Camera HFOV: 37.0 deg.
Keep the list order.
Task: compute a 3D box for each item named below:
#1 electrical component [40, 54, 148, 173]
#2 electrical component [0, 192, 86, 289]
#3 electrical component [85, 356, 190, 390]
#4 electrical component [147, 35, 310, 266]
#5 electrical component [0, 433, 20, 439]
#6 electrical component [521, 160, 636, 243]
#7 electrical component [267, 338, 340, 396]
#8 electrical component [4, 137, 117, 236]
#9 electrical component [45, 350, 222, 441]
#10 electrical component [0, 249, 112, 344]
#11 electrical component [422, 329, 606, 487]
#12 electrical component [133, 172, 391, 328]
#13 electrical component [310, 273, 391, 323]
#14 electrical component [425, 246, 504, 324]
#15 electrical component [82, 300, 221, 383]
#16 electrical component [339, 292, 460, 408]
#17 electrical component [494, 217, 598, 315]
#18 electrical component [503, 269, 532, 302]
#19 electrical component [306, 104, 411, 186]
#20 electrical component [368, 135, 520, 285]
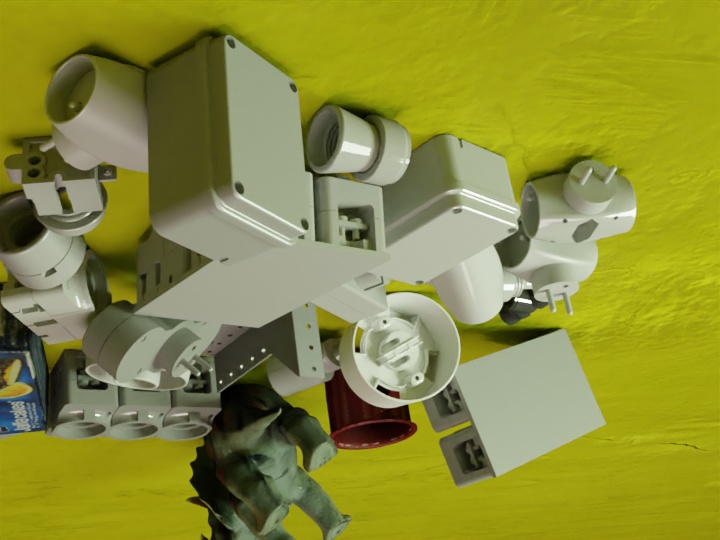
[{"bbox_3d":[-0.156,-0.084,0.640,0.079,0.044,0.077,-23,151,27],"label":"electrical component"},{"bbox_3d":[-0.224,-0.021,0.739,0.055,0.055,0.047,-12,151,6],"label":"electrical component"},{"bbox_3d":[-0.193,0.070,0.956,0.099,0.064,0.099,4,159,2],"label":"electrical component"},{"bbox_3d":[-0.075,-0.068,0.620,0.057,0.113,0.078,-20,152,28],"label":"electrical component"},{"bbox_3d":[-0.341,0.142,1.056,0.078,0.040,0.040,-17,153,16],"label":"electrical component"},{"bbox_3d":[0.168,-0.056,0.805,0.077,0.043,0.079,-4,154,-10],"label":"electrical component"},{"bbox_3d":[-0.045,0.089,1.038,0.081,0.043,0.043,-23,151,27],"label":"electrical component"},{"bbox_3d":[-0.189,-0.054,0.693,0.066,0.048,0.055,-5,147,-7],"label":"electrical component"},{"bbox_3d":[-0.219,0.126,1.036,0.150,0.061,0.089,5,151,-28],"label":"electrical component"},{"bbox_3d":[-0.227,0.016,0.818,0.056,0.050,0.089,-10,155,5],"label":"electrical component"},{"bbox_3d":[0.148,0.134,1.057,0.186,0.105,0.060,-12,167,-45],"label":"electrical component"},{"bbox_3d":[-0.076,-0.015,0.763,0.105,0.060,0.186,9,159,-32],"label":"electrical component"},{"bbox_3d":[0.000,0.000,0.863,0.076,0.047,0.083,-21,152,24],"label":"electrical component"},{"bbox_3d":[0.072,-0.002,0.872,0.079,0.043,0.077,18,144,38],"label":"electrical component"},{"bbox_3d":[-0.149,0.060,0.850,0.052,0.074,0.138,-59,164,17],"label":"electrical component"},{"bbox_3d":[0.033,0.075,0.975,0.099,0.099,0.064,5,157,-27],"label":"electrical component"},{"bbox_3d":[0.155,0.000,0.876,0.077,0.079,0.044,10,148,-34],"label":"electrical component"},{"bbox_3d":[0.127,0.011,0.942,0.061,0.035,0.035,0,153,-24],"label":"electrical component"},{"bbox_3d":[-0.001,-0.080,0.699,0.055,0.045,0.045,9,149,-33],"label":"electrical component"},{"bbox_3d":[0.051,-0.040,0.784,0.078,0.057,0.113,16,145,-41],"label":"electrical component"}]
